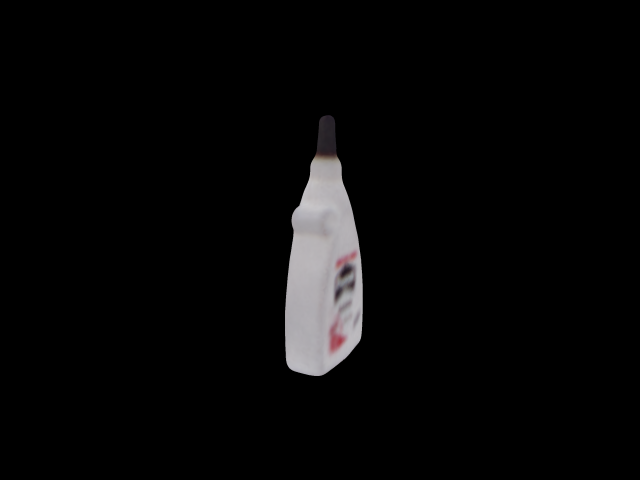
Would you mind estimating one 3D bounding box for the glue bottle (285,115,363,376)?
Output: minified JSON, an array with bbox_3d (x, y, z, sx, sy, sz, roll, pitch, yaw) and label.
[{"bbox_3d":[0.004,0.001,0.400,0.037,0.173,0.078,6,15,23],"label":"glue bottle"}]
